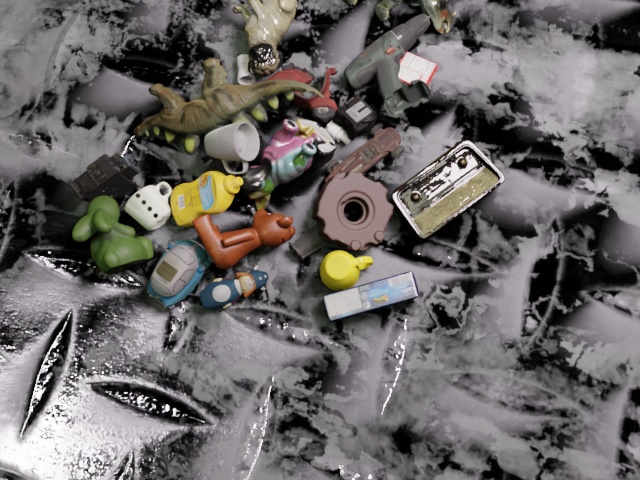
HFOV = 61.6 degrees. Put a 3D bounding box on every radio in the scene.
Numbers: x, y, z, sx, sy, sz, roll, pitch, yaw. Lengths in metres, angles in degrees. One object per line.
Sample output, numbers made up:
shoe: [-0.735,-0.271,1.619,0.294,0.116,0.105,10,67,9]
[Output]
radio: [0.276,-0.109,1.192,0.229,0.073,0.131,-36,79,-4]

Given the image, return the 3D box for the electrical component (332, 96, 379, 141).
electrical component: [0.094,-0.286,1.230,0.119,0.047,0.075,-35,79,-26]

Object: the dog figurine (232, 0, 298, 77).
dog figurine: [-0.108,-0.486,1.279,0.172,0.121,0.190,-18,91,-15]

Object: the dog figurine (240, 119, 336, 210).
dog figurine: [-0.085,-0.164,1.218,0.219,0.191,0.108,-44,77,29]

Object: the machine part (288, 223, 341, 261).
machine part: [-0.002,-0.004,1.210,0.139,0.039,0.084,-30,84,-4]

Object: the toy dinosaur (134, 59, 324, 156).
toy dinosaur: [-0.228,-0.302,1.229,0.472,0.105,0.198,-17,97,18]

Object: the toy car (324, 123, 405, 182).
toy car: [0.100,-0.185,1.231,0.202,0.053,0.089,-38,82,-4]

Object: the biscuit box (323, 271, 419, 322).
biscuit box: [0.110,0.123,1.165,0.203,0.062,0.059,-15,78,0]

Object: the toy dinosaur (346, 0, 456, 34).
toy dinosaur: [0.156,-0.647,1.286,0.405,0.131,0.192,40,72,14]

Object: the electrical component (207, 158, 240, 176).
electrical component: [-0.227,-0.157,1.244,0.063,0.021,0.094,26,125,-16]

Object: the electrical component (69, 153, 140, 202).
electrical component: [-0.485,-0.137,1.229,0.134,0.115,0.058,-37,81,-2]

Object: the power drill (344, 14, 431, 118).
power drill: [0.175,-0.389,1.209,0.232,0.086,0.207,-28,62,15]

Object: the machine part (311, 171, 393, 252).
machine part: [0.072,-0.062,1.171,0.179,0.056,0.179,1,86,-12]

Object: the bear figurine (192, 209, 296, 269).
bear figurine: [-0.160,-0.022,1.184,0.196,0.120,0.132,-31,75,-4]

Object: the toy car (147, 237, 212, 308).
toy car: [-0.321,0.068,1.186,0.109,0.103,0.161,37,82,10]

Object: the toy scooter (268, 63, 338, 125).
toy scooter: [-0.030,-0.361,1.261,0.184,0.075,0.135,25,82,5]

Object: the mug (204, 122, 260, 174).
mug: [-0.192,-0.197,1.156,0.107,0.081,0.109,5,113,34]

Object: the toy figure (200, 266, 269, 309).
toy figure: [-0.188,0.108,1.194,0.154,0.058,0.064,-22,117,-2]

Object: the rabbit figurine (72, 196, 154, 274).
rabbit figurine: [-0.472,-0.015,1.180,0.121,0.159,0.170,-23,87,9]
